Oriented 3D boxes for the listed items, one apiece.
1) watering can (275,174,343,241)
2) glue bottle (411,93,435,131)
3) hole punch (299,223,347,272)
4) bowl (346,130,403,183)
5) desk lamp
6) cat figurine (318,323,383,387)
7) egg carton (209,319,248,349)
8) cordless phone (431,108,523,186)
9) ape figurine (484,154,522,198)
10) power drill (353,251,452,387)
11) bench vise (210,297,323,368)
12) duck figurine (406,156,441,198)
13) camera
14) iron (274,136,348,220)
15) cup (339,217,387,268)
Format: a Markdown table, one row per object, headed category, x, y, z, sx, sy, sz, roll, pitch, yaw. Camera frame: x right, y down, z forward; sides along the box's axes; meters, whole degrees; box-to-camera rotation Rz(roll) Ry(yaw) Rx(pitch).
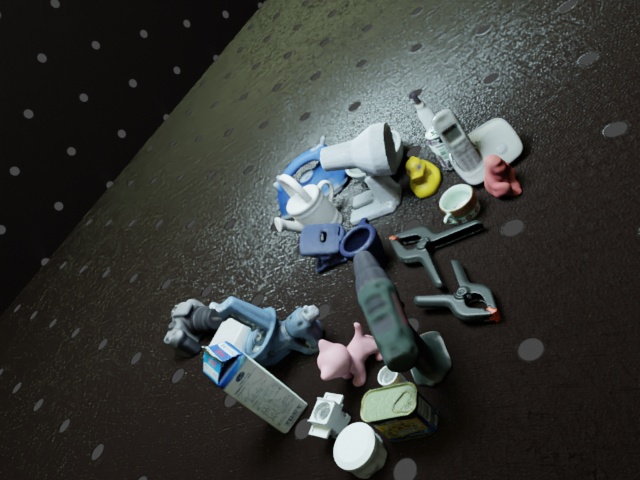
| category | x | y | z | sx | sy | sz | roll | pitch | yaw |
| --- | --- | --- | --- | --- | --- | --- | --- | --- | --- |
| watering can | -0.039 | -0.086 | 1.442 | 0.100 | 0.195 | 0.173 | -1 | 51 | 46 |
| glue bottle | 0.263 | -0.285 | 1.370 | 0.037 | 0.174 | 0.078 | -31 | 34 | 17 |
| hole punch | 0.013 | 0.005 | 1.377 | 0.101 | 0.091 | 0.108 | -25 | 36 | 25 |
| bowl | 0.152 | -0.202 | 1.484 | 0.167 | 0.075 | 0.167 | -28 | 35 | 22 |
| desk lamp | 0.111 | -0.158 | 1.347 | 0.202 | 0.214 | 0.118 | -21 | 38 | 30 |
| cat figurine | 0.048 | 0.214 | 1.072 | 0.128 | 0.118 | 0.067 | -51 | 33 | -13 |
| egg carton | -0.205 | 0.251 | 1.344 | 0.107 | 0.070 | 0.150 | -7 | 47 | 42 |
| cordless phone | 0.329 | -0.220 | 1.213 | 0.147 | 0.186 | 0.094 | -37 | 33 | 9 |
| ape figurine | 0.364 | -0.135 | 1.164 | 0.075 | 0.092 | 0.078 | 5 | 55 | 49 |
| power drill | 0.135 | 0.146 | 0.973 | 0.075 | 0.209 | 0.229 | -33 | 34 | 14 |
| bench vise | -0.110 | 0.167 | 1.200 | 0.207 | 0.220 | 0.121 | -37 | 33 | 8 |
| duck figurine | 0.233 | -0.160 | 1.338 | 0.077 | 0.086 | 0.104 | -22 | 38 | 29 |
| camera | -0.322 | 0.216 | 1.480 | 0.136 | 0.101 | 0.143 | -11 | 44 | 40 |
| iron | -0.042 | -0.171 | 1.592 | 0.258 | 0.142 | 0.118 | -36 | 33 | 11 |
| cup | 0.106 | 0.016 | 1.261 | 0.091 | 0.095 | 0.118 | -18 | 40 | 33 |
